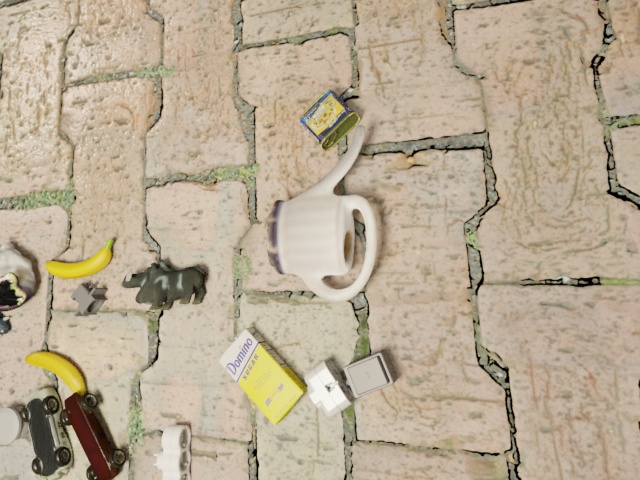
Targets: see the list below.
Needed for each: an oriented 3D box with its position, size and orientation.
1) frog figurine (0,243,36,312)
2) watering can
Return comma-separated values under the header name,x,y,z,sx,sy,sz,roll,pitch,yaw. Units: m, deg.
name,x,y,z,sx,sy,sz,roll,pitch,yaw
frog figurine,-0.756,0.090,1.250,0.136,0.121,0.162,-51,36,13
watering can,0.003,-0.052,1.028,0.224,0.103,0.350,-2,81,17
